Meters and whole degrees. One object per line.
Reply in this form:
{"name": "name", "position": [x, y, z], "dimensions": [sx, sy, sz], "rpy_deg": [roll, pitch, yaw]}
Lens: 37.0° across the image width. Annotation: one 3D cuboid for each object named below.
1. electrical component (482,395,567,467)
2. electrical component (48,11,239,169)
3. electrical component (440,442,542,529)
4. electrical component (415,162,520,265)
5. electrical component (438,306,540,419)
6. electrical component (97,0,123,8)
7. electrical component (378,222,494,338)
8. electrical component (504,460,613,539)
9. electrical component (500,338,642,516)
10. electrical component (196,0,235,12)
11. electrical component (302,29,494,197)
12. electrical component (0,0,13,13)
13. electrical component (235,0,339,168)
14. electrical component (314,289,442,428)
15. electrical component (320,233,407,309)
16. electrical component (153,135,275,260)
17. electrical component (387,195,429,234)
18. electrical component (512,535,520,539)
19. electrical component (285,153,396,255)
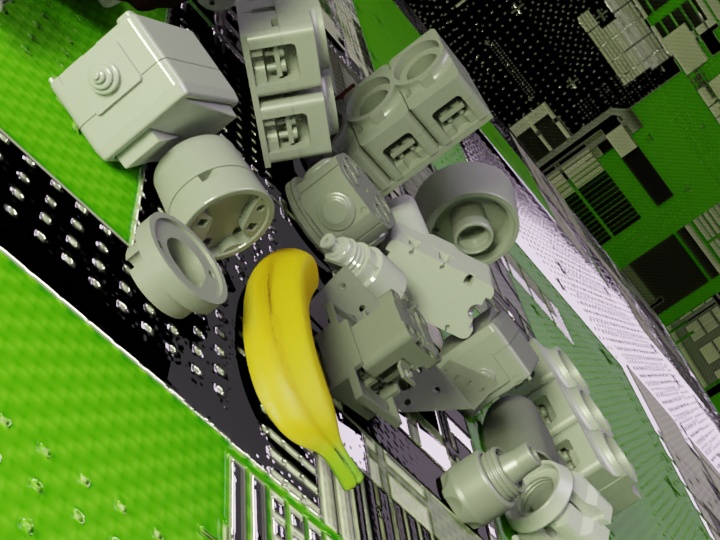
{"name": "electrical component", "position": [0.135, 0.148, 0.840], "dimensions": [0.079, 0.043, 0.077], "rpy_deg": [48, 16, -20]}
{"name": "electrical component", "position": [-0.116, -0.094, 0.586], "dimensions": [0.061, 0.062, 0.096], "rpy_deg": [55, 15, 4]}
{"name": "electrical component", "position": [0.086, 0.133, 0.688], "dimensions": [0.043, 0.062, 0.043], "rpy_deg": [48, 16, -18]}
{"name": "electrical component", "position": [0.112, -0.050, 1.100], "dimensions": [0.108, 0.108, 0.060], "rpy_deg": [44, 24, -33]}
{"name": "electrical component", "position": [0.099, 0.072, 0.867], "dimensions": [0.061, 0.062, 0.096], "rpy_deg": [55, 15, 4]}
{"name": "electrical component", "position": [-0.166, -0.222, 0.720], "dimensions": [0.096, 0.062, 0.061], "rpy_deg": [49, 15, -15]}
{"name": "electrical component", "position": [0.055, 0.006, 0.847], "dimensions": [0.089, 0.050, 0.055], "rpy_deg": [25, 19, -6]}
{"name": "electrical component", "position": [0.139, 0.172, 0.764], "dimensions": [0.057, 0.058, 0.078], "rpy_deg": [44, 41, -19]}
{"name": "electrical component", "position": [0.187, 0.144, 0.972], "dimensions": [0.089, 0.062, 0.150], "rpy_deg": [40, 20, -42]}
{"name": "electrical component", "position": [-0.126, -0.257, 0.956], "dimensions": [0.045, 0.045, 0.055], "rpy_deg": [47, 16, -23]}
{"name": "electrical component", "position": [0.025, -0.127, 0.915], "dimensions": [0.062, 0.150, 0.089], "rpy_deg": [44, 17, -35]}
{"name": "electrical component", "position": [-0.188, -0.150, 0.547], "dimensions": [0.035, 0.035, 0.061], "rpy_deg": [39, 23, -43]}
{"name": "electrical component", "position": [-0.061, -0.176, 0.850], "dimensions": [0.186, 0.060, 0.105], "rpy_deg": [-104, -175, -55]}
{"name": "electrical component", "position": [0.012, 0.049, 0.650], "dimensions": [0.042, 0.064, 0.081], "rpy_deg": [41, 19, -41]}
{"name": "electrical component", "position": [0.000, 0.000, 0.769], "dimensions": [0.078, 0.040, 0.040], "rpy_deg": [42, 19, -37]}
{"name": "electrical component", "position": [-0.081, -0.040, 0.588], "dimensions": [0.055, 0.055, 0.047], "rpy_deg": [30, 24, -57]}
{"name": "electrical component", "position": [0.037, -0.034, 0.954], "dimensions": [0.043, 0.043, 0.081], "rpy_deg": [43, 18, -35]}
{"name": "electrical component", "position": [0.109, 0.196, 0.653], "dimensions": [0.077, 0.043, 0.079], "rpy_deg": [45, 17, -30]}
{"name": "electrical component", "position": [-0.014, -0.045, 0.806], "dimensions": [0.080, 0.051, 0.080], "rpy_deg": [49, 15, -18]}
